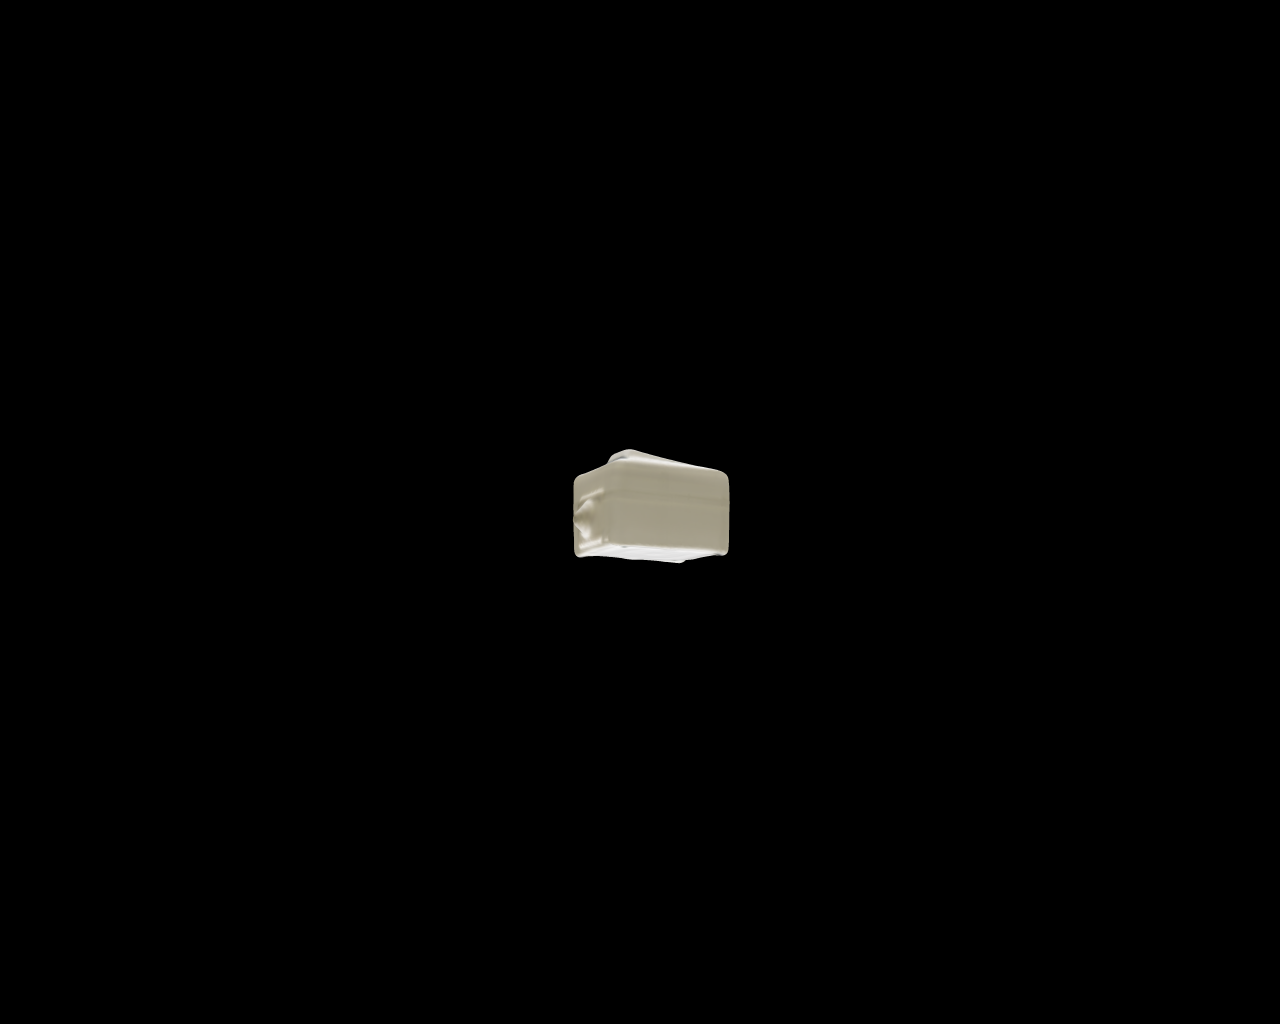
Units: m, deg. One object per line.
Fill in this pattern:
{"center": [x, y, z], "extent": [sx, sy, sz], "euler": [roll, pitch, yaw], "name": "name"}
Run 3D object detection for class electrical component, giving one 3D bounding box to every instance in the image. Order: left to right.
{"center": [0.001, -0.003, 0.650], "extent": [0.096, 0.061, 0.061], "euler": [5, -11, -28], "name": "electrical component"}
